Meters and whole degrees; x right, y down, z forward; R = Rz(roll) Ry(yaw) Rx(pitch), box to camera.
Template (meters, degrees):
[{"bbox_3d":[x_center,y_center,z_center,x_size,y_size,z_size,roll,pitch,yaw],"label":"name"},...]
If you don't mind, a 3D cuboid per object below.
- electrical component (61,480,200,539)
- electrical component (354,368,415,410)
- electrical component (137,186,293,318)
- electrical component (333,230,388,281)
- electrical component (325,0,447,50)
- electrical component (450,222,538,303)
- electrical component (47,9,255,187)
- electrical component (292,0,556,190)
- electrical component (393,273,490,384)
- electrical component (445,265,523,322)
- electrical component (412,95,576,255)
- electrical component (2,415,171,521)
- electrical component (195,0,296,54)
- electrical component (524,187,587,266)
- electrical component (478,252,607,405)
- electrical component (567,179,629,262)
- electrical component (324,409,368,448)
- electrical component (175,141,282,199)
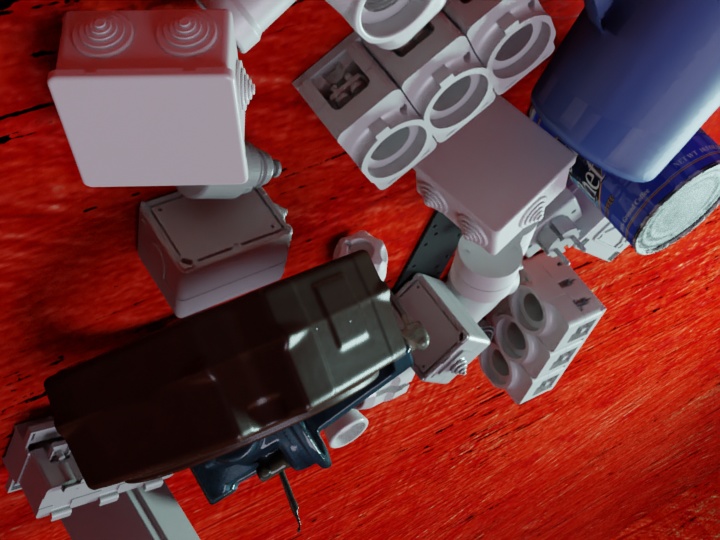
[{"bbox_3d":[-0.196,0.226,0.921,0.078,0.113,0.057,-44,156,15],"label":"electrical component"},{"bbox_3d":[0.011,0.099,1.029,0.057,0.058,0.078,-22,150,-32],"label":"electrical component"},{"bbox_3d":[-0.090,-0.018,0.705,0.096,0.061,0.061,-22,151,-27],"label":"electrical component"},{"bbox_3d":[0.000,0.000,0.867,0.043,0.043,0.062,-28,154,-17],"label":"electrical component"},{"bbox_3d":[0.005,-0.164,0.585,0.054,0.059,0.095,-43,153,12],"label":"electrical component"},{"bbox_3d":[0.118,-0.046,0.867,0.073,0.052,0.138,101,13,-55],"label":"electrical component"},{"bbox_3d":[-0.104,-0.088,0.552,0.100,0.048,0.099,-1,149,-1],"label":"electrical component"},{"bbox_3d":[0.046,-0.128,0.691,0.150,0.061,0.089,-39,154,5],"label":"electrical component"},{"bbox_3d":[0.071,0.059,0.980,0.062,0.096,0.061,-45,153,16],"label":"electrical component"},{"bbox_3d":[0.126,0.009,1.034,0.079,0.044,0.077,-11,144,-41],"label":"electrical component"},{"bbox_3d":[0.099,-0.072,0.806,0.100,0.100,0.048,-43,160,-13],"label":"electrical component"},{"bbox_3d":[-0.202,0.143,0.832,0.121,0.063,0.078,-11,144,-41],"label":"electrical component"},{"bbox_3d":[-0.058,-0.144,0.565,0.046,0.040,0.040,-42,154,-1],"label":"electrical component"},{"bbox_3d":[0.174,-0.038,0.980,0.066,0.076,0.047,-39,154,5],"label":"electrical component"},{"bbox_3d":[0.183,0.063,1.142,0.062,0.089,0.150,-20,150,-31],"label":"electrical component"},{"bbox_3d":[0.247,-0.068,1.043,0.108,0.056,0.109,-46,152,18],"label":"electrical component"},{"bbox_3d":[-0.025,0.139,1.052,0.045,0.055,0.045,-29,153,-16],"label":"electrical component"},{"bbox_3d":[-0.081,-0.064,0.666,0.078,0.040,0.040,-4,139,-48],"label":"electrical component"}]
